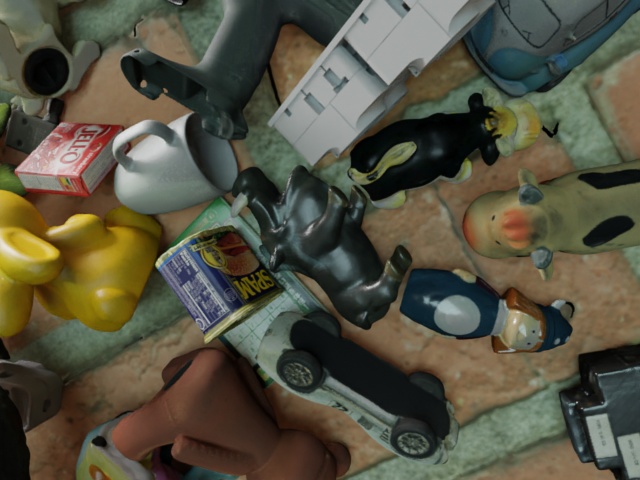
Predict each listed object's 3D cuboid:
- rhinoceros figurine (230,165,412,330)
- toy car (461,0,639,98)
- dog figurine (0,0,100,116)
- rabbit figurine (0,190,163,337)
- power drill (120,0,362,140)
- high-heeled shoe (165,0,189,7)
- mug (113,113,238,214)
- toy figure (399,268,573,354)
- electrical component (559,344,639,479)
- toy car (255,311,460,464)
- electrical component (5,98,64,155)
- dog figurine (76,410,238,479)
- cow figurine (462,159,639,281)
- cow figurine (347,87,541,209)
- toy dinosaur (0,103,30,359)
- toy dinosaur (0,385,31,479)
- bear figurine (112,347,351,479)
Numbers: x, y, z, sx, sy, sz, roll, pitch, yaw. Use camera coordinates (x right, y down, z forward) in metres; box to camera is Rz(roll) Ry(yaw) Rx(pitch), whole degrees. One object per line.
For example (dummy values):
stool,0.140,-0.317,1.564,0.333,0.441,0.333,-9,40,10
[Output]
rhinoceros figurine,-0.001,-0.002,0.508,0.190,0.073,0.112,45,113,3
toy car,0.198,-0.196,0.428,0.162,0.103,0.109,-35,88,15
dog figurine,-0.333,-0.236,0.551,0.191,0.121,0.172,26,97,23
rabbit figurine,-0.251,0.021,0.496,0.173,0.162,0.122,33,109,-18
power drill,-0.082,-0.204,0.463,0.232,0.086,0.207,32,71,-9
high-heeled shoe,-0.232,-0.286,0.508,0.249,0.086,0.145,-3,78,-4
mug,-0.151,-0.068,0.514,0.107,0.109,0.081,-22,67,23
toy figure,0.151,0.069,0.487,0.155,0.058,0.064,16,137,9
electrical component,0.284,0.150,0.464,0.134,0.058,0.114,-14,90,13
toy car,0.038,0.133,0.496,0.202,0.073,0.056,31,125,0
electrical component,-0.311,-0.113,0.585,0.063,0.021,0.094,20,100,10
dog figurine,-0.183,0.311,0.556,0.192,0.108,0.219,25,102,8
cow figurine,0.214,-0.021,0.428,0.195,0.127,0.085,-9,90,10
cow figurine,0.107,-0.084,0.460,0.167,0.098,0.068,-21,84,13
toy dinosaur,-0.416,-0.088,0.564,0.199,0.105,0.470,-17,99,14
toy dinosaur,-0.318,0.212,0.486,0.192,0.131,0.404,-15,90,17
bear figurine,-0.075,0.196,0.519,0.195,0.120,0.132,46,130,-13
